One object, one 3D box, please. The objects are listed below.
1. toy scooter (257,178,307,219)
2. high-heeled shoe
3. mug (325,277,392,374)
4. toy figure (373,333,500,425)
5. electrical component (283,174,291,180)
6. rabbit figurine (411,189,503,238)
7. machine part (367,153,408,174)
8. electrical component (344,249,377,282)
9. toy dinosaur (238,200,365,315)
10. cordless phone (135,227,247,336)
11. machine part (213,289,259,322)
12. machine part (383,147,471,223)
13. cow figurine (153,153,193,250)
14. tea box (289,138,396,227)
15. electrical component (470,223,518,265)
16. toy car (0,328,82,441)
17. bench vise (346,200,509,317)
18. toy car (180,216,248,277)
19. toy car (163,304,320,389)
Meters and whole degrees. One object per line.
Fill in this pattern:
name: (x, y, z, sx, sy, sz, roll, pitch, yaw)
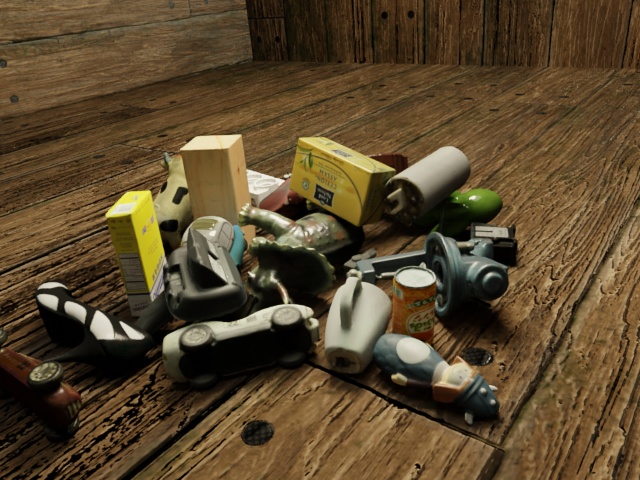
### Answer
toy scooter: (-0.071, -0.076, 1.099, 0.135, 0.075, 0.184, -36, 7, -2)
high-heeled shoe: (-0.330, 0.108, 0.788, 0.145, 0.086, 0.249, -11, 30, -20)
mug: (0.045, 0.109, 0.689, 0.081, 0.109, 0.107, 6, 41, 15)
toy figure: (0.134, 0.157, 0.625, 0.155, 0.057, 0.064, 19, 74, 38)
electrical component: (-0.044, -0.127, 1.248, 0.102, 0.045, 0.078, 7, 27, 23)
rabbit figurine: (0.241, -0.069, 0.987, 0.170, 0.121, 0.159, 11, 36, 36)
machine part: (0.084, -0.124, 1.025, 0.179, 0.056, 0.179, -7, 2, 0)
electrical component: (0.058, 0.054, 0.835, 0.021, 0.063, 0.094, 17, 35, 38)
toy dinosaur: (0.001, 0.000, 0.912, 0.192, 0.131, 0.405, 28, 35, 29)
cordless phone: (-0.196, 0.089, 0.741, 0.184, 0.088, 0.147, -46, 34, 7)
machine part: (-0.144, 0.095, 0.784, 0.039, 0.084, 0.139, 26, -5, -40)
machine part: (0.178, -0.093, 0.883, 0.079, 0.079, 0.243, 15, 32, 35)
cow figurine: (-0.286, -0.086, 1.062, 0.086, 0.127, 0.195, 8, 50, 16)
tea box: (0.034, -0.101, 0.903, 0.170, 0.098, 0.068, 29, 28, 35)
electrical component: (0.273, 0.005, 0.916, 0.119, 0.047, 0.075, 5, 27, 17)
toy car: (-0.356, 0.169, 0.655, 0.202, 0.089, 0.053, 13, 32, 36)
bench vise: (0.154, 0.039, 0.792, 0.241, 0.128, 0.224, -5, 21, -8)
toy car: (-0.181, 0.015, 0.895, 0.109, 0.102, 0.162, 2, 43, 11)
toy car: (-0.098, 0.134, 0.691, 0.202, 0.073, 0.056, -11, 27, -12)
